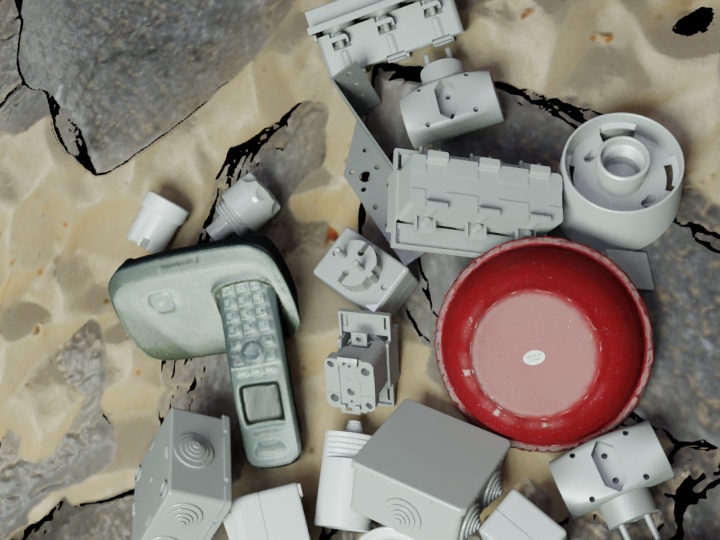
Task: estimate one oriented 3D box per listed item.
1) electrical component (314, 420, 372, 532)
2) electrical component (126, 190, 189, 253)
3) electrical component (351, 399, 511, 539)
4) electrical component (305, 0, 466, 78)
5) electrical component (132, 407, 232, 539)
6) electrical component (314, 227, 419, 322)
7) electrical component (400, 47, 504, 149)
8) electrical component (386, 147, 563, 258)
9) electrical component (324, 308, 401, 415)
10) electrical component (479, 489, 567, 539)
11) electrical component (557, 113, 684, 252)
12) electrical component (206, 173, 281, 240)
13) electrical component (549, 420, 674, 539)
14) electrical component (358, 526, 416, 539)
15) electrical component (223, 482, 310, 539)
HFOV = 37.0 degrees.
[{"bbox_3d":[-0.008,0.155,0.817,0.043,0.043,0.081,2,73,17],"label":"electrical component"},{"bbox_3d":[-0.177,-0.040,0.933,0.040,0.040,0.046,30,89,23],"label":"electrical component"},{"bbox_3d":[0.050,0.148,0.776,0.100,0.100,0.048,20,124,21],"label":"electrical component"},{"bbox_3d":[0.024,-0.207,0.908,0.121,0.078,0.063,-18,98,11],"label":"electrical component"},{"bbox_3d":[-0.136,0.164,0.811,0.099,0.048,0.099,-58,26,33],"label":"electrical component"},{"bbox_3d":[0.000,0.000,0.845,0.066,0.076,0.047,35,85,23],"label":"electrical component"},{"bbox_3d":[0.072,-0.148,0.889,0.077,0.043,0.079,-16,69,11],"label":"electrical component"},{"bbox_3d":[0.087,-0.052,0.814,0.121,0.063,0.078,6,72,-13],"label":"electrical component"},{"bbox_3d":[0.002,0.073,0.822,0.042,0.063,0.081,4,116,18],"label":"electrical component"},{"bbox_3d":[0.103,0.202,0.750,0.047,0.065,0.076,38,78,24],"label":"electrical component"},{"bbox_3d":[0.199,-0.069,0.828,0.099,0.064,0.099,-3,63,5],"label":"electrical component"},{"bbox_3d":[-0.102,-0.048,0.911,0.062,0.043,0.043,-41,66,2],"label":"electrical component"},{"bbox_3d":[0.184,0.157,0.758,0.077,0.043,0.079,-25,68,8],"label":"electrical component"},{"bbox_3d":[0.022,0.221,0.768,0.078,0.057,0.058,8,44,19],"label":"electrical component"},{"bbox_3d":[-0.063,0.215,0.797,0.061,0.061,0.096,-13,69,-6],"label":"electrical component"}]
